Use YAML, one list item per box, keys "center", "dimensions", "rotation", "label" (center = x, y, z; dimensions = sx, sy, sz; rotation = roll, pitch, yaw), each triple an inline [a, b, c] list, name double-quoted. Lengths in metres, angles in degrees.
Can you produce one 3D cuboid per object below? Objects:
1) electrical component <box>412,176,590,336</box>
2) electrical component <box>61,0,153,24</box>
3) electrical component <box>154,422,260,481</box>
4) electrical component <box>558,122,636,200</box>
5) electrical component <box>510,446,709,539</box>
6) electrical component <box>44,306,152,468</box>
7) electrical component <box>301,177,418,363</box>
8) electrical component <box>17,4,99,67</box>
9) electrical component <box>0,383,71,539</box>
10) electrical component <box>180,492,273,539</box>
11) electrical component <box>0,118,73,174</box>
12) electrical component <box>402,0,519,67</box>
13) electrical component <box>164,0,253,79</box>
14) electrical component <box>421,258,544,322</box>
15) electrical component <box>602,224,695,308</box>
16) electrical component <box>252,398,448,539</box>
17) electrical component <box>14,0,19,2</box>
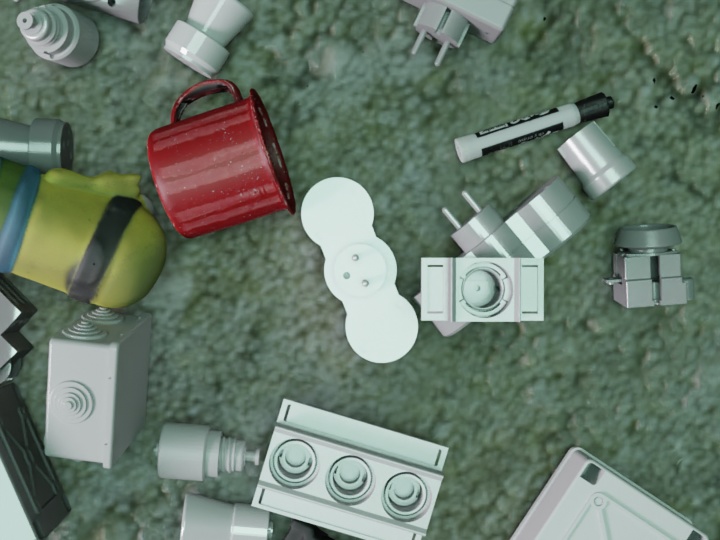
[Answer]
- center: [0.091, -0.023, 0.780]
  dimensions: [0.138, 0.052, 0.073]
  rotation: [-40, 92, 0]
  label: "electrical component"
- center: [-0.185, -0.227, 0.775]
  dimensions: [0.077, 0.044, 0.079]
  rotation: [17, 90, -2]
  label: "electrical component"
- center: [-0.112, 0.133, 0.782]
  dimensions: [0.078, 0.040, 0.040]
  rotation: [5, 90, -3]
  label: "electrical component"
- center: [0.173, -0.081, 0.789]
  dimensions: [0.040, 0.040, 0.046]
  rotation: [-38, 86, -1]
  label: "electrical component"
- center: [0.175, 0.204, 0.782]
  dimensions: [0.109, 0.056, 0.108]
  rotation: [34, 89, -2]
  label: "electrical component"
- center: [-0.182, 0.079, 0.750]
  dimensions: [0.048, 0.099, 0.099]
  rotation: [7, 102, 2]
  label: "electrical component"
- center: [0.000, 0.000, 0.767]
  dimensions: [0.052, 0.074, 0.138]
  rotation: [-21, 91, -1]
  label: "electrical component"
- center: [-0.217, -0.168, 0.761]
  dimensions: [0.040, 0.078, 0.040]
  rotation: [0, 91, 13]
  label: "electrical component"
- center: [-0.255, 0.140, 0.744]
  dimensions: [0.056, 0.109, 0.108]
  rotation: [-24, 91, -4]
  label: "electrical component"
- center: [-0.097, 0.187, 0.783]
  dimensions: [0.065, 0.044, 0.044]
  rotation: [6, 90, -6]
  label: "electrical component"
- center: [-0.239, -0.087, 0.775]
  dimensions: [0.055, 0.045, 0.045]
  rotation: [2, 90, -2]
  label: "electrical component"
- center: [0.063, -0.186, 0.781]
  dimensions: [0.083, 0.047, 0.075]
  rotation: [26, 90, -2]
  label: "electrical component"
- center: [-0.110, -0.173, 0.778]
  dimensions: [0.045, 0.045, 0.055]
  rotation: [32, 90, -2]
  label: "electrical component"
- center: [0.080, 0.012, 0.721]
  dimensions: [0.081, 0.064, 0.042]
  rotation: [1, 91, -1]
  label: "electrical component"
- center: [0.211, -0.004, 0.788]
  dimensions: [0.066, 0.048, 0.055]
  rotation: [-4, 98, -1]
  label: "electrical component"
- center: [-0.007, 0.145, 0.773]
  dimensions: [0.121, 0.063, 0.078]
  rotation: [17, 90, -2]
  label: "electrical component"
- center: [-0.263, -0.230, 0.773]
  dimensions: [0.077, 0.043, 0.079]
  rotation: [-10, 91, -1]
  label: "electrical component"
